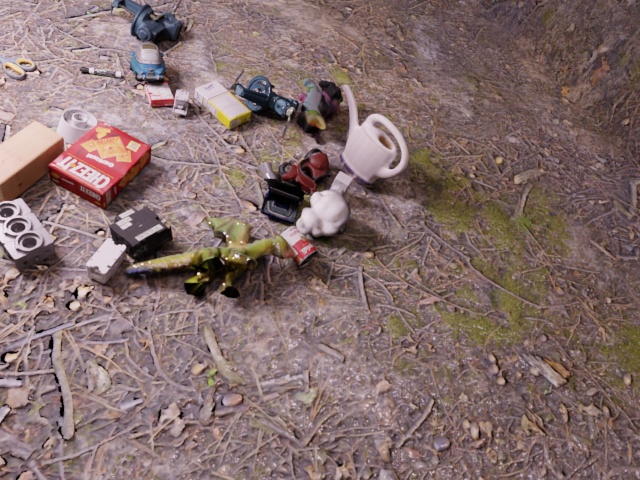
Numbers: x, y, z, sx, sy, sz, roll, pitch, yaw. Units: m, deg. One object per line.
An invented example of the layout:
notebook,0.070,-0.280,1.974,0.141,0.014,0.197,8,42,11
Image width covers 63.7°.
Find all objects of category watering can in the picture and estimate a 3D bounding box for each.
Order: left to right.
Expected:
watering can,0.140,-0.319,1.663,0.104,0.220,0.352,-10,55,-50

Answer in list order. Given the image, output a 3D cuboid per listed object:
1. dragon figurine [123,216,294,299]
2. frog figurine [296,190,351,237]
dragon figurine,-0.270,0.023,1.336,0.410,0.119,0.248,7,35,-5
frog figurine,0.005,-0.075,1.488,0.160,0.121,0.138,-9,77,-40
